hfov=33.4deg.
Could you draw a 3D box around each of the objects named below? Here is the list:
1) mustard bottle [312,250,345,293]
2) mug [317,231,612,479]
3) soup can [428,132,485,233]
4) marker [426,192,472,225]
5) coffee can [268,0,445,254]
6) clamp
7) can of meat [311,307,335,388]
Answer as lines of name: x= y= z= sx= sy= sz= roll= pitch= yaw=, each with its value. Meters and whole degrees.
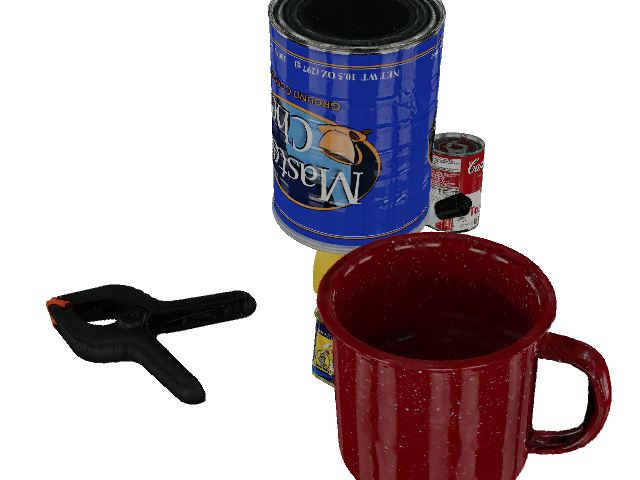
mustard bottle: x=0.041 y=-0.037 z=1.084 sx=0.096 sy=0.192 sz=0.058 roll=-7 pitch=19 yaw=-27
mug: x=0.058 y=0.056 z=0.433 sx=0.117 sy=0.081 sz=0.093 roll=8 pitch=33 yaw=17
soup can: x=0.156 y=-0.068 z=1.257 sx=0.068 sy=0.102 sz=0.068 roll=0 pitch=26 yaw=0
marker: x=0.071 y=-0.017 z=0.866 sx=0.121 sy=0.020 sz=0.020 roll=-16 pitch=-11 yaw=41
coffee can: x=0.020 y=-0.077 z=0.652 sx=0.103 sy=0.140 sz=0.103 roll=0 pitch=37 yaw=0
clamp: x=-0.140 y=0.067 z=0.878 sx=0.172 sy=0.039 sz=0.120 roll=18 pitch=38 yaw=22
can of meat: x=0.038 y=0.129 z=1.240 sx=0.102 sy=0.084 sz=0.057 roll=26 pitch=33 yaw=36
